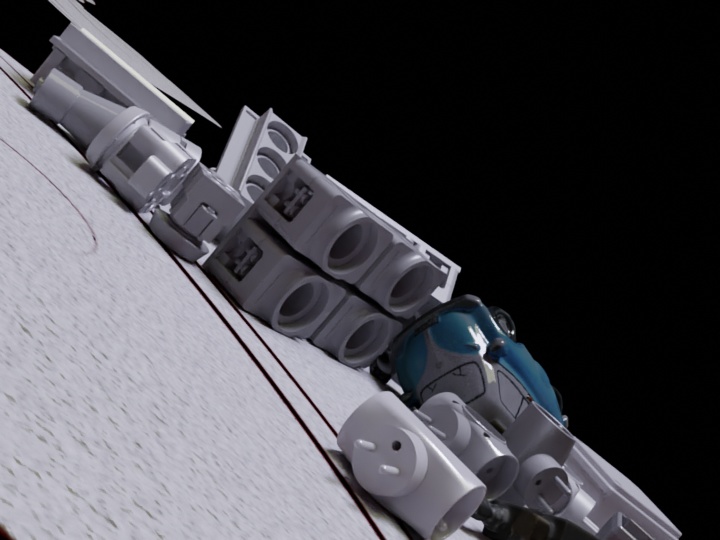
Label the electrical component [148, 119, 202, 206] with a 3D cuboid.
[{"bbox_3d":[-0.160,-0.086,0.844,0.047,0.055,0.055,34,7,-25],"label":"electrical component"}]

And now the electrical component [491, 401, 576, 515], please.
[{"bbox_3d":[0.128,0.149,0.794,0.044,0.077,0.079,37,6,-35],"label":"electrical component"}]

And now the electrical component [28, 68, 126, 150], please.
[{"bbox_3d":[-0.217,-0.122,0.815,0.065,0.044,0.044,34,7,-17],"label":"electrical component"}]

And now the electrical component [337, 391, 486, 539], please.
[{"bbox_3d":[0.020,0.104,0.578,0.077,0.044,0.079,43,6,28],"label":"electrical component"}]

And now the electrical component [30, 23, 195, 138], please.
[{"bbox_3d":[-0.208,-0.140,0.900,0.121,0.063,0.078,40,5,-5],"label":"electrical component"}]

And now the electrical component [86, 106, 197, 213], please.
[{"bbox_3d":[-0.160,-0.080,0.778,0.057,0.058,0.078,43,5,-2],"label":"electrical component"}]

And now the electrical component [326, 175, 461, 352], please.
[{"bbox_3d":[0.000,0.000,0.961,0.150,0.089,0.061,34,44,-13],"label":"electrical component"}]

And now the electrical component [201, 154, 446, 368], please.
[{"bbox_3d":[-0.018,0.003,0.824,0.060,0.105,0.186,44,6,34],"label":"electrical component"}]

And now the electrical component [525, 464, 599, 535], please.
[{"bbox_3d":[0.173,0.196,0.913,0.079,0.044,0.077,42,5,10],"label":"electrical component"}]

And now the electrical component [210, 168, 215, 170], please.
[{"bbox_3d":[-0.129,-0.070,1.047,0.061,0.035,0.035,40,5,-30],"label":"electrical component"}]

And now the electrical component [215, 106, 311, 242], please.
[{"bbox_3d":[-0.093,-0.077,0.937,0.079,0.063,0.121,38,37,-21],"label":"electrical component"}]

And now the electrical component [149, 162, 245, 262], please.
[{"bbox_3d":[-0.115,-0.040,0.756,0.048,0.055,0.066,39,5,-21],"label":"electrical component"}]

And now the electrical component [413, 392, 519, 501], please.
[{"bbox_3d":[0.066,0.120,0.773,0.079,0.044,0.077,36,7,-43],"label":"electrical component"}]

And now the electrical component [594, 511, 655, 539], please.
[{"bbox_3d":[0.203,0.222,0.810,0.062,0.061,0.096,42,5,14],"label":"electrical component"}]

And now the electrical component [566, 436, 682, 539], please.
[{"bbox_3d":[0.246,0.233,1.068,0.109,0.056,0.108,38,5,-21],"label":"electrical component"}]
